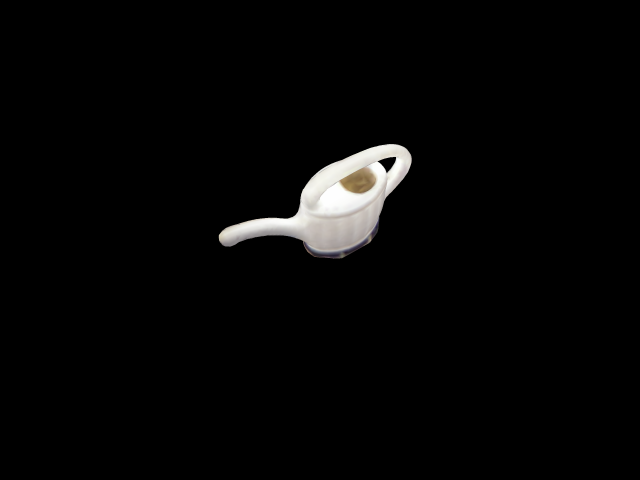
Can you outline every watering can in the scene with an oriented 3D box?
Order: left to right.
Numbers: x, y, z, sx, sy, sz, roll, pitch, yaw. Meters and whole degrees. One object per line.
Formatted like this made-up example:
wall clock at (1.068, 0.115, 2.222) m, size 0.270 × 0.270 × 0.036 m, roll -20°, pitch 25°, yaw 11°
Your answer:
watering can at (0.003, -0.043, 0.850) m, size 0.350 × 0.105 × 0.219 m, roll -28°, pitch -26°, yaw -16°
